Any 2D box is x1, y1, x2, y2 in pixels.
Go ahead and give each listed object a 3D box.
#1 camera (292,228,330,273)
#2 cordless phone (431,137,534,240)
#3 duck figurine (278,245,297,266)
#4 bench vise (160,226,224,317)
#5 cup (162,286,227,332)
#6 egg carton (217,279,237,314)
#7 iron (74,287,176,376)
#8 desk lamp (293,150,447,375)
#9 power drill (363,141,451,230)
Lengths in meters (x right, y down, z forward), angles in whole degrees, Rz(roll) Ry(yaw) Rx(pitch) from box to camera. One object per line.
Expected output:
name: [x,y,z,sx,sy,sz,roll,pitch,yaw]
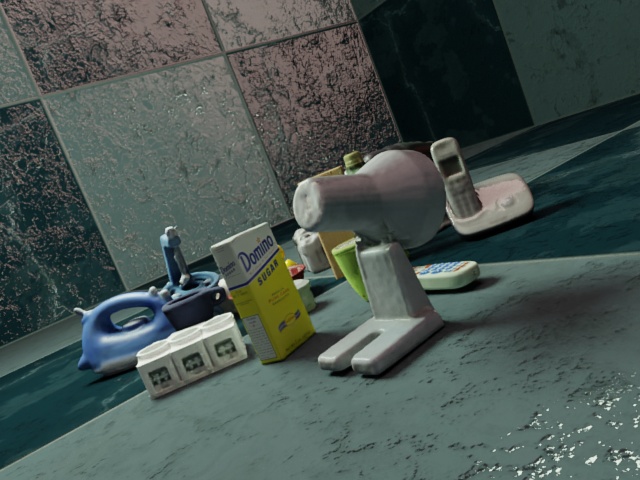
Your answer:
camera: [0.012,0.005,1.356,0.137,0.101,0.143,-23,7,-8]
cordless phone: [0.283,-0.105,1.017,0.147,0.185,0.094,-21,7,7]
duck figurine: [-0.099,0.052,1.394,0.078,0.086,0.104,-26,8,-31]
bench vise: [-0.294,0.086,1.178,0.206,0.220,0.122,-16,9,41]
cup: [-0.212,0.140,1.031,0.117,0.095,0.091,-21,7,3]
egg carton: [-0.172,0.108,1.261,0.107,0.069,0.151,-14,10,47]
iron: [-0.347,0.159,1.100,0.258,0.141,0.119,-21,7,9]
desk lamp: [0.065,0.013,0.660,0.204,0.213,0.117,-28,9,-40]
power drill: [0.208,-0.116,1.232,0.230,0.208,0.075,-27,9,-35]
